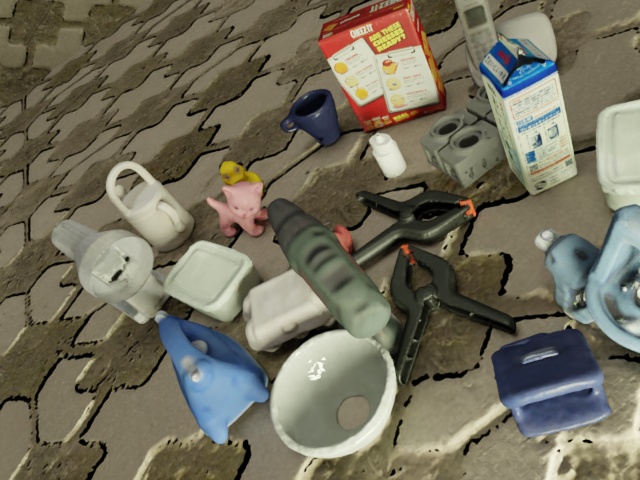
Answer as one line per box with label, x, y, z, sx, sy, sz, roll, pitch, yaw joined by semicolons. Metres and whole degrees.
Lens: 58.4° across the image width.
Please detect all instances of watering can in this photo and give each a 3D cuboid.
watering can;-0.349;-0.071;1.130;0.172;0.195;0.101;-9;47;27

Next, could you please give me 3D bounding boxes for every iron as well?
iron;-0.186;0.167;0.837;0.119;0.142;0.257;-44;42;-10

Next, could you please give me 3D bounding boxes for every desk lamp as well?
desk lamp;-0.360;0.054;1.004;0.202;0.214;0.118;16;62;42

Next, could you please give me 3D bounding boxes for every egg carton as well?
egg carton;-0.046;0.103;0.858;0.150;0.070;0.107;-27;42;9

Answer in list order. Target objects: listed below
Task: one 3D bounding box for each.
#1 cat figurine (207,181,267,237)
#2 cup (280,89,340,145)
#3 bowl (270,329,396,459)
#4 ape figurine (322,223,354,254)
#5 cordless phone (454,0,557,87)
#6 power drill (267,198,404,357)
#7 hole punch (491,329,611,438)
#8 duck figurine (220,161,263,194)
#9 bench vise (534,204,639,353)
cat figurine;-0.150;-0.065;1.050;0.127;0.118;0.067;-3;51;32
cup;-0.011;-0.227;1.126;0.117;0.095;0.091;-31;41;5
bowl;0.026;0.200;0.715;0.167;0.075;0.167;-18;44;19
ape figurine;0.008;0.003;0.899;0.077;0.092;0.076;-28;42;9
cordless phone;0.310;-0.358;0.966;0.147;0.186;0.094;-17;44;20
power drill;0.026;0.063;0.742;0.075;0.209;0.228;-39;41;-4
hole punch;0.239;0.143;0.614;0.108;0.091;0.101;-21;43;16
duck figurine;-0.166;-0.122;1.138;0.077;0.086;0.104;-37;41;-2
bench vise;0.294;0.036;0.579;0.206;0.220;0.122;18;63;43
